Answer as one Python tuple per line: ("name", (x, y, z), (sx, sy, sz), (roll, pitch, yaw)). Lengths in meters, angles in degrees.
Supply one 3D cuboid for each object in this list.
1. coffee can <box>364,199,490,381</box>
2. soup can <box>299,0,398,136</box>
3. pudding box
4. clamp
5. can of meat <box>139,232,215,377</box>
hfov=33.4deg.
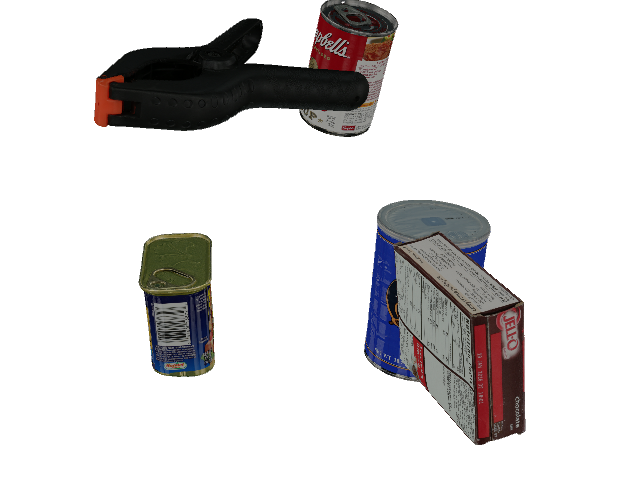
("coffee can", (0.097, 0.045, 0.989), (0.103, 0.140, 0.103), (4, 23, -2))
("soup can", (0.023, -0.151, 0.936), (0.068, 0.102, 0.068), (10, 35, -7))
("pudding box", (0.084, 0.057, 0.656), (0.039, 0.090, 0.114), (-13, 26, -18))
("clamp", (-0.068, -0.104, 0.662), (0.171, 0.039, 0.120), (-10, 29, -33))
("can of meat", (-0.116, 0.053, 0.886), (0.057, 0.084, 0.102), (-3, 26, -4))
